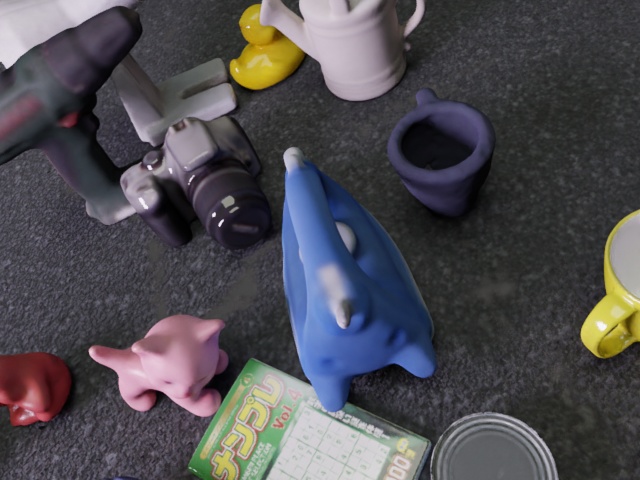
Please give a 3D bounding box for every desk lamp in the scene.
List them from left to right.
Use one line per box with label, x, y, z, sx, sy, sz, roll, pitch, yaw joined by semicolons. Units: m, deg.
desk lamp;-0.234;-0.216;0.665;0.203;0.214;0.117;-24;54;2

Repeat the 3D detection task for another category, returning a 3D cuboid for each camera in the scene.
camera;-0.121;-0.051;0.591;0.143;0.101;0.136;-33;54;-4

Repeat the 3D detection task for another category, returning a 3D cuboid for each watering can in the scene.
watering can;0.022;-0.251;0.614;0.173;0.194;0.100;-22;54;4

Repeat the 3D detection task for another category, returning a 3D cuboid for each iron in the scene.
iron;0.005;0.002;0.490;0.118;0.142;0.258;-23;54;4

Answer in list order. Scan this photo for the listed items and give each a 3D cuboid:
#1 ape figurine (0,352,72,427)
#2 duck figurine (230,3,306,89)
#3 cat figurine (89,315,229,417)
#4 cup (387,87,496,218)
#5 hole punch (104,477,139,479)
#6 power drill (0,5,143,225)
ape figurine;-0.281;0.134;0.531;0.077;0.092;0.076;25;69;30
duck figurine;-0.073;-0.246;0.709;0.104;0.086;0.077;-39;55;-8
cat figurine;-0.133;0.101;0.487;0.127;0.118;0.067;-3;58;17
cup;0.112;-0.075;0.533;0.091;0.095;0.117;-15;55;9
hole punch;-0.148;0.233;0.424;0.108;0.091;0.101;10;62;24
power drill;-0.248;-0.115;0.608;0.229;0.209;0.075;-27;54;1
